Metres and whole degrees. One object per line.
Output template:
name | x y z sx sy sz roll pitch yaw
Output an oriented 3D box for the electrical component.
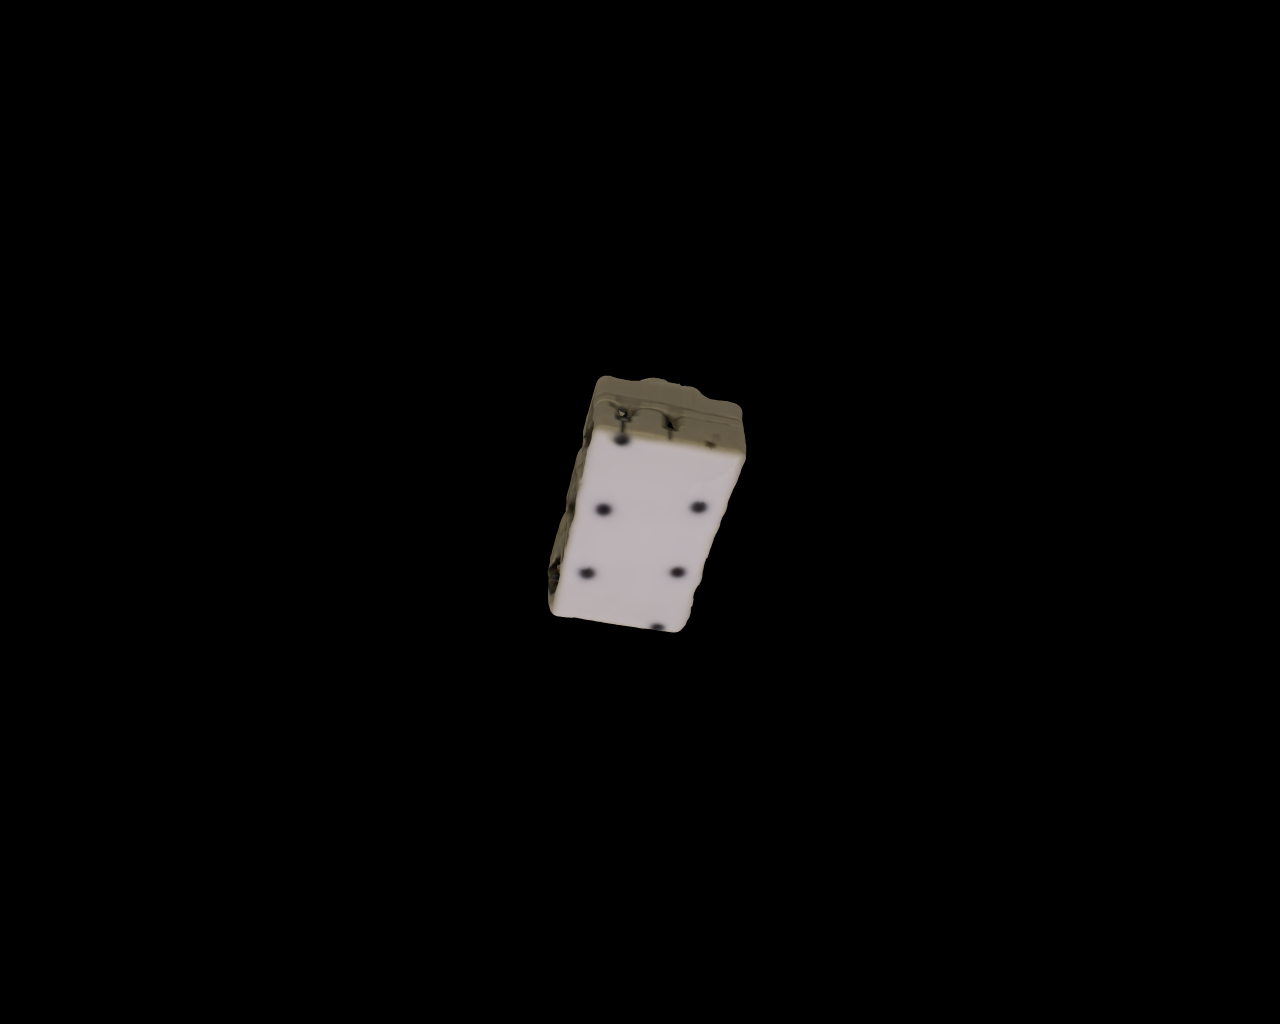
electrical component | 0.001 -0.003 0.650 0.089 0.150 0.062 11 40 -9
